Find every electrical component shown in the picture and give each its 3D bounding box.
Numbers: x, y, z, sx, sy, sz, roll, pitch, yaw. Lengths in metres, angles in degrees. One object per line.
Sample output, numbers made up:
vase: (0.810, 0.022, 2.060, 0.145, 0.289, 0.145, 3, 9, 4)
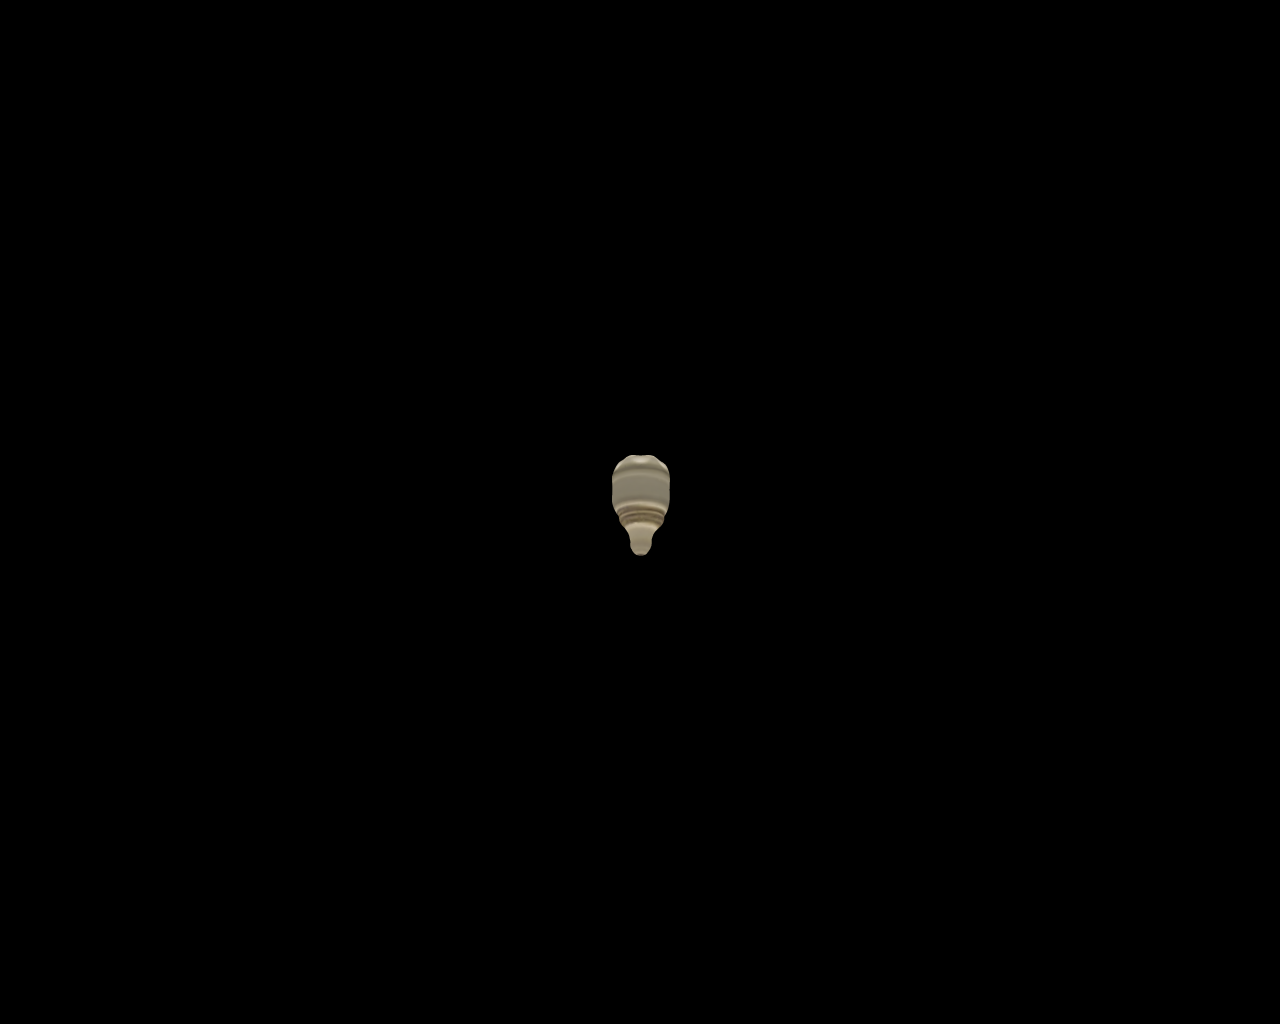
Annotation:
electrical component: (0.001, -0.003, 0.650, 0.035, 0.061, 0.035, 0, -20, 0)
